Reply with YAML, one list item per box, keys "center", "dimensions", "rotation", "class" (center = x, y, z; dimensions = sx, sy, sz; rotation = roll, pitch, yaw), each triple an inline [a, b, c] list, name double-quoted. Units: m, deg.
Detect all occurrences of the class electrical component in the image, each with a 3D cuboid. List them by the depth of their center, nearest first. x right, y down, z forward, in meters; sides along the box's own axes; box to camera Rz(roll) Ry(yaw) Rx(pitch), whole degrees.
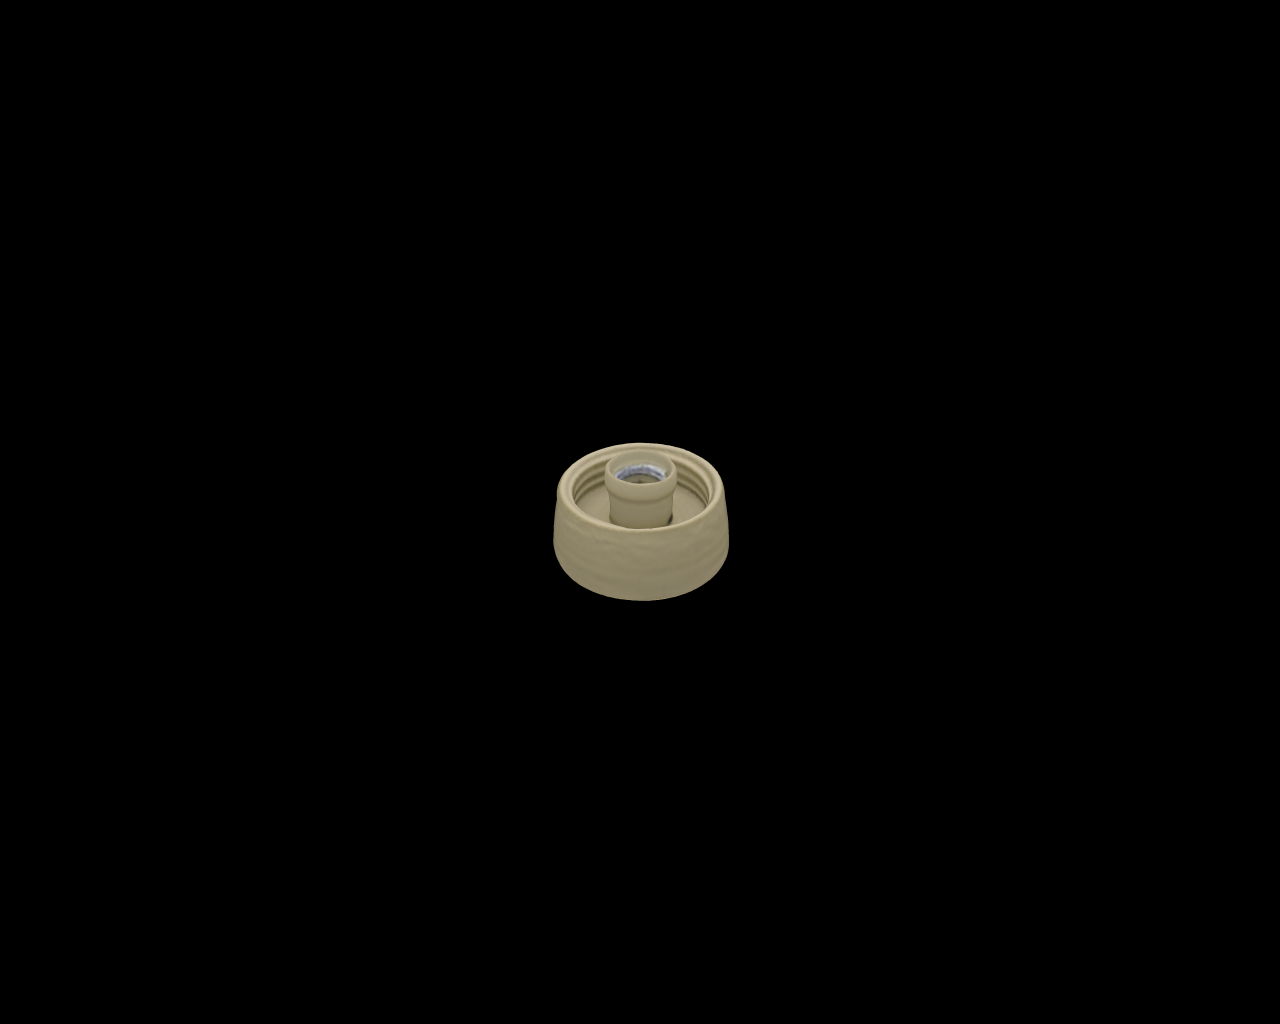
- center: [0.001, -0.003, 0.650]
  dimensions: [0.108, 0.060, 0.108]
  rotation: [0, 35, 0]
  class: "electrical component"
